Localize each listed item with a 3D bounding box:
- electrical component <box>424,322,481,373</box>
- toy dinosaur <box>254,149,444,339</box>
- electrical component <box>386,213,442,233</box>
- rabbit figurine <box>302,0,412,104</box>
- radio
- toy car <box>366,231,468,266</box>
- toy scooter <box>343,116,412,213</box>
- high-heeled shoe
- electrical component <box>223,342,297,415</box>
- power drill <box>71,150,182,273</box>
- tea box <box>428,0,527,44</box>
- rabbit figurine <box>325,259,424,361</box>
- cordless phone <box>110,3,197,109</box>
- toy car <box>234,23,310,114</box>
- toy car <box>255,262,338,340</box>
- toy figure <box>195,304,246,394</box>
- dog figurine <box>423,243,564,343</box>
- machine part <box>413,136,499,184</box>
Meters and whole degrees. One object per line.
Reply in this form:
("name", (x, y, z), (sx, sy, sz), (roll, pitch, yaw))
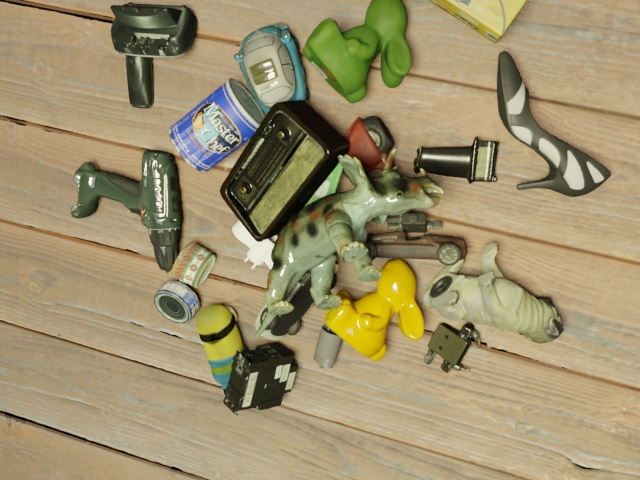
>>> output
("electrical component", (0.240, 0.191, 0.964), (0.078, 0.045, 0.102), (28, 105, 36))
("toy dinosaur", (-0.002, 0.002, 0.871), (0.405, 0.131, 0.192), (-33, 49, 32))
("electrical component", (0.162, -0.030, 0.921), (0.094, 0.063, 0.021), (2, 76, 11))
("rabbit figurine", (0.079, -0.315, 0.858), (0.170, 0.121, 0.159), (-43, 93, 2))
("radio", (-0.068, -0.117, 0.912), (0.131, 0.073, 0.229), (49, 123, 11))
("toy car", (0.149, 0.011, 0.921), (0.202, 0.089, 0.053), (3, 103, 14))
("toy scooter", (0.082, -0.111, 0.920), (0.135, 0.075, 0.183), (-29, 98, 20))
("high-heeled shoe", (0.364, -0.183, 0.839), (0.145, 0.086, 0.248), (-12, 103, 12))
("electrical component", (-0.106, 0.257, 1.009), (0.058, 0.134, 0.114), (31, 110, 42))
("power drill", (-0.365, -0.061, 1.026), (0.207, 0.086, 0.231), (10, 102, 14))
("tea box", (0.223, -0.378, 0.819), (0.170, 0.098, 0.068), (35, 107, 2))
("rabbit figurine", (0.111, 0.118, 0.942), (0.162, 0.122, 0.173), (37, 88, 9))
("cordless phone", (-0.297, -0.325, 0.967), (0.147, 0.089, 0.184), (8, 114, 10))
("toy car", (-0.085, -0.283, 0.906), (0.109, 0.103, 0.161), (-15, 96, 16))
("toy car", (-0.043, 0.105, 0.990), (0.201, 0.073, 0.056), (-53, 43, 16))
("toy figure", (-0.182, 0.210, 1.035), (0.082, 0.089, 0.180), (-14, 95, -9))
("dog figurine", (0.293, 0.122, 0.916), (0.190, 0.121, 0.172), (45, 142, -17))
("machine part", (0.227, -0.133, 0.901), (0.139, 0.039, 0.084), (1, 110, 11))
